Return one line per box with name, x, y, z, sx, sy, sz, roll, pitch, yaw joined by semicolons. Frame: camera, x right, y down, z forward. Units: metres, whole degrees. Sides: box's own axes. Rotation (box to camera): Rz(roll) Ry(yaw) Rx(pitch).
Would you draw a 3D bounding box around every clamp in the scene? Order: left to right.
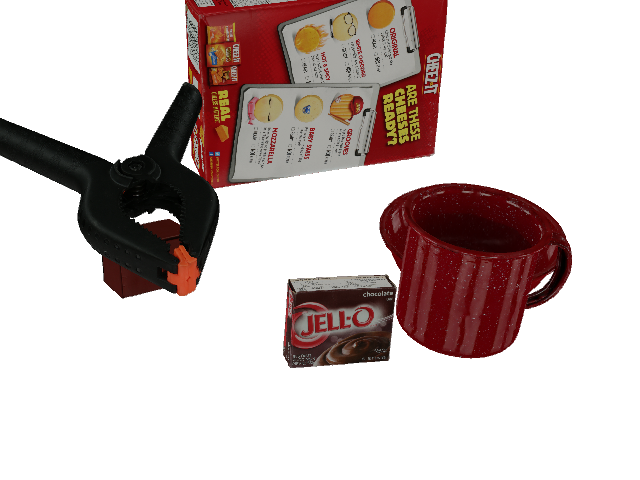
clamp;-0.121;-0.043;0.742;0.164;0.036;0.210;-21;47;-27

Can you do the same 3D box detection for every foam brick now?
foam brick;-0.169;0.016;1.042;0.078;0.051;0.053;-14;24;-28

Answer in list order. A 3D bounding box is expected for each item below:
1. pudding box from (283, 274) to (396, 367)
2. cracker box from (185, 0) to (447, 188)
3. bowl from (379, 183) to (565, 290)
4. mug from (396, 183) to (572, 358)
pudding box;0.019;0.084;1.123;0.113;0.090;0.039;-4;27;-16
cracker box;-0.006;-0.142;0.917;0.213;0.164;0.072;-10;37;-16
bowl;0.129;0.013;0.931;0.162;0.055;0.162;2;34;-2
mug;0.104;0.020;0.682;0.117;0.081;0.093;-2;31;-16
